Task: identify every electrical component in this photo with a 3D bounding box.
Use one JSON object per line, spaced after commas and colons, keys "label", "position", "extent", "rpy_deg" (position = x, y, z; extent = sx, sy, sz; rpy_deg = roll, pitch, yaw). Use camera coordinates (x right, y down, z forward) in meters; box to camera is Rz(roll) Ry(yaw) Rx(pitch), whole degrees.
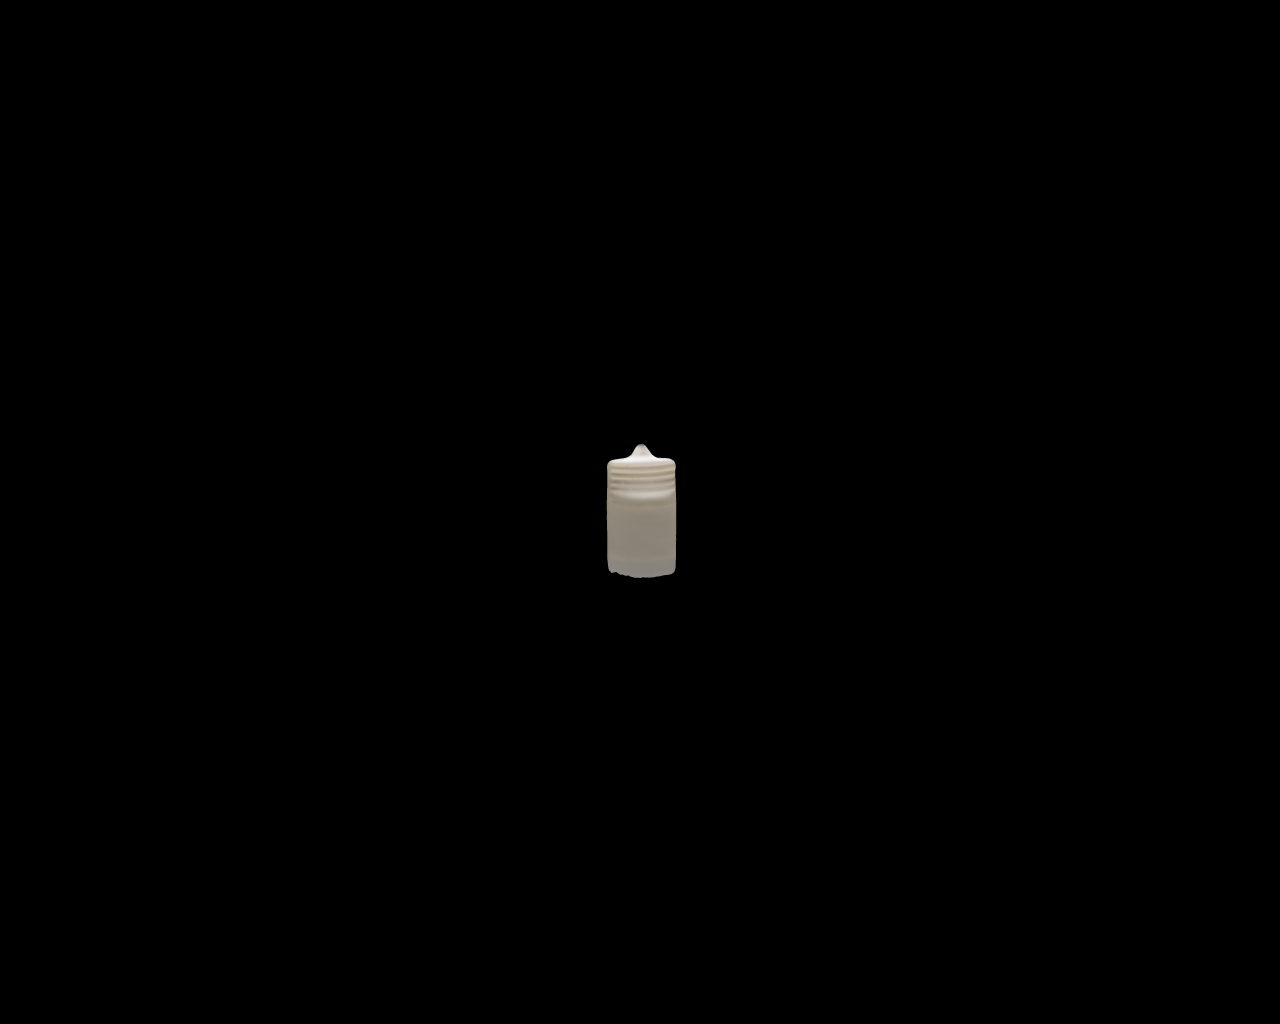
{"label": "electrical component", "position": [0.001, -0.003, 0.650], "extent": [0.043, 0.080, 0.043], "rpy_deg": [0, 9, 0]}
